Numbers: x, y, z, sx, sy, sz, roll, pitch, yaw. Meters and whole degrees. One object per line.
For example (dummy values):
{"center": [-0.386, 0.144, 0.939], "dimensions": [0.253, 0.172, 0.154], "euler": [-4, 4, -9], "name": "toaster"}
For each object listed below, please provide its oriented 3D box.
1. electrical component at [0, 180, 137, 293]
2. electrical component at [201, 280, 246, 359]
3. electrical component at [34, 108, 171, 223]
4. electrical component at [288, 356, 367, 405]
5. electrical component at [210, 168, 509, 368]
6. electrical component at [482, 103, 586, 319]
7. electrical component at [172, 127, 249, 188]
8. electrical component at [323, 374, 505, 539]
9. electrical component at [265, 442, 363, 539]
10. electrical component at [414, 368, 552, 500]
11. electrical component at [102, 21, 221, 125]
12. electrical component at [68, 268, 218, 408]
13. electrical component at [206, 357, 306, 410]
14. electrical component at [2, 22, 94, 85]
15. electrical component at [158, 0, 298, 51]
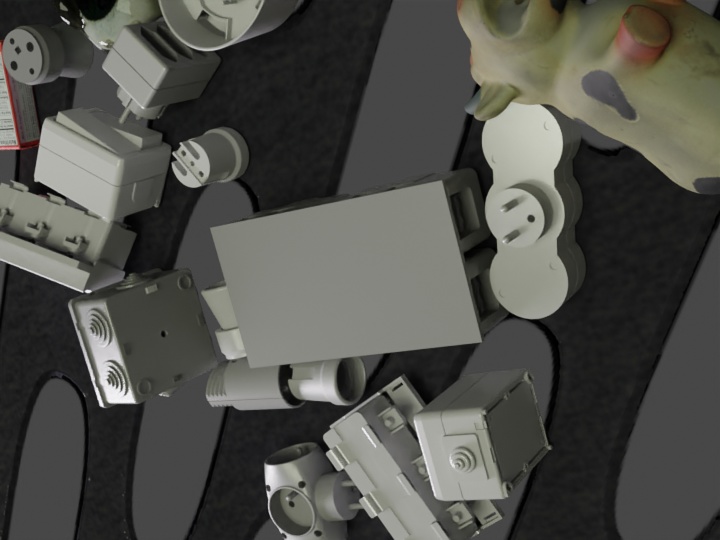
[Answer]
{"center": [-0.246, -0.025, 0.870], "dimensions": [0.121, 0.079, 0.063], "euler": [19, 84, 24], "name": "electrical component"}
{"center": [-0.091, 0.035, 0.815], "dimensions": [0.045, 0.045, 0.055], "euler": [-13, 99, 32], "name": "electrical component"}
{"center": [-0.203, -0.088, 0.830], "dimensions": [0.096, 0.062, 0.061], "euler": [28, 117, 20], "name": "electrical component"}
{"center": [-0.025, 0.079, 0.795], "dimensions": [0.046, 0.040, 0.040], "euler": [-4, 103, 36], "name": "electrical component"}
{"center": [0.000, 0.000, 0.742], "dimensions": [0.186, 0.060, 0.105], "euler": [-9, 101, 32], "name": "electrical component"}
{"center": [0.102, -0.036, 0.664], "dimensions": [0.052, 0.074, 0.138], "euler": [3, 107, 29], "name": "electrical component"}
{"center": [-0.110, -0.082, 0.788], "dimensions": [0.040, 0.046, 0.040], "euler": [9, 110, 27], "name": "electrical component"}
{"center": [0.033, 0.148, 0.767], "dimensions": [0.079, 0.063, 0.121], "euler": [-39, 84, 33], "name": "electrical component"}
{"center": [-0.027, 0.174, 0.822], "dimensions": [0.079, 0.044, 0.077], "euler": [-13, 99, 32], "name": "electrical component"}
{"center": [0.076, 0.111, 0.711], "dimensions": [0.061, 0.096, 0.061], "euler": [-10, 100, 33], "name": "electrical component"}
{"center": [-0.152, -0.136, 0.783], "dimensions": [0.047, 0.066, 0.076], "euler": [45, 122, 10], "name": "electrical component"}
{"center": [-0.164, 0.050, 0.831], "dimensions": [0.048, 0.100, 0.099], "euler": [-7, 102, 44], "name": "electrical component"}
{"center": [-0.083, 0.086, 0.827], "dimensions": [0.081, 0.043, 0.043], "euler": [-7, 102, 31], "name": "electrical component"}
{"center": [-0.241, -0.168, 0.831], "dimensions": [0.045, 0.055, 0.045], "euler": [9, 110, 27], "name": "electrical component"}
{"center": [-0.089, -0.201, 0.728], "dimensions": [0.099, 0.064, 0.099], "euler": [9, 110, 27], "name": "electrical component"}
